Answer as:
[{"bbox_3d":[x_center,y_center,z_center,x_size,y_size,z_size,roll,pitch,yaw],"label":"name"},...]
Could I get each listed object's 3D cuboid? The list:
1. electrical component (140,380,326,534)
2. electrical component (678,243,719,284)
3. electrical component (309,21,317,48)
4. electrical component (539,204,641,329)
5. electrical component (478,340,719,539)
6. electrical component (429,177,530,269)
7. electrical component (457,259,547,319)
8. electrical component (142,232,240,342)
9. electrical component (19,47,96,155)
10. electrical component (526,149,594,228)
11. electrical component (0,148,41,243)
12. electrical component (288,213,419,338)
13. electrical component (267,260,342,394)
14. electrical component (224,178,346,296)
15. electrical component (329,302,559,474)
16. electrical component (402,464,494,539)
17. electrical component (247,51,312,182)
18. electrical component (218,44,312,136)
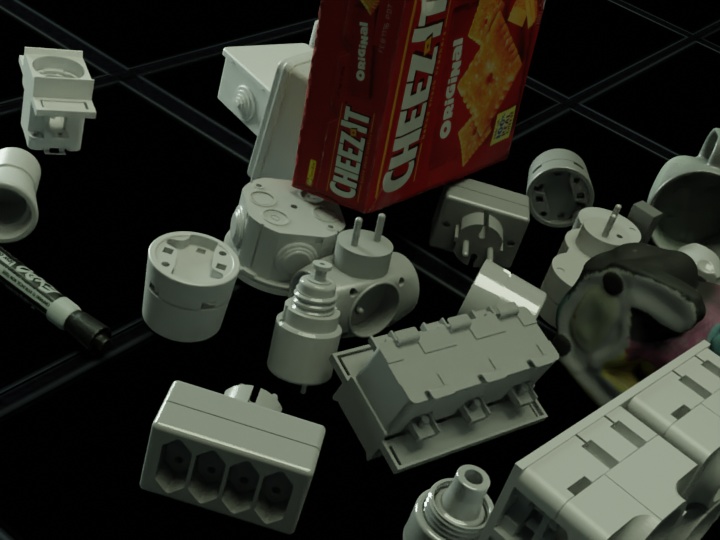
[{"bbox_3d":[-0.062,0.087,0.569,0.083,0.047,0.075,17,32,-1],"label":"electrical component"},{"bbox_3d":[0.266,0.000,0.855,0.043,0.043,0.062,22,32,6],"label":"electrical component"},{"bbox_3d":[0.025,-0.216,1.039,0.089,0.061,0.150,29,35,17],"label":"electrical component"},{"bbox_3d":[0.178,-0.015,0.806,0.052,0.073,0.138,25,34,11],"label":"electrical component"},{"bbox_3d":[0.139,0.121,0.560,0.060,0.105,0.186,39,38,28],"label":"electrical component"},{"bbox_3d":[0.089,-0.027,0.807,0.066,0.047,0.076,16,33,-3],"label":"electrical component"},{"bbox_3d":[0.094,0.027,0.724,0.047,0.055,0.055,27,34,7],"label":"electrical component"},{"bbox_3d":[-0.105,0.011,0.659,0.055,0.047,0.055,12,34,-8],"label":"electrical component"},{"bbox_3d":[-0.223,-0.122,0.783,0.042,0.063,0.081,0,37,-27],"label":"electrical component"},{"bbox_3d":[0.167,-0.070,0.901,0.055,0.055,0.047,17,30,-2],"label":"electrical component"},{"bbox_3d":[-0.229,-0.052,0.700,0.044,0.044,0.065,8,30,-14],"label":"electrical component"},{"bbox_3d":[0.000,0.000,0.696,0.077,0.079,0.044,-12,36,-37],"label":"electrical component"},{"bbox_3d":[-0.030,0.032,0.641,0.040,0.078,0.040,12,19,-4],"label":"electrical component"},{"bbox_3d":[-0.050,-0.023,0.730,0.080,0.051,0.080,12,34,-8],"label":"electrical component"},{"bbox_3d":[0.054,0.063,0.636,0.121,0.063,0.078,-12,59,-37],"label":"electrical component"},{"bbox_3d":[0.048,0.127,0.549,0.043,0.062,0.043,13,34,-9],"label":"electrical component"},{"bbox_3d":[-0.023,-0.112,0.823,0.056,0.108,0.109,35,37,20],"label":"electrical component"},{"bbox_3d":[-0.062,-0.149,0.911,0.100,0.048,0.100,-12,44,-38],"label":"electrical component"}]
